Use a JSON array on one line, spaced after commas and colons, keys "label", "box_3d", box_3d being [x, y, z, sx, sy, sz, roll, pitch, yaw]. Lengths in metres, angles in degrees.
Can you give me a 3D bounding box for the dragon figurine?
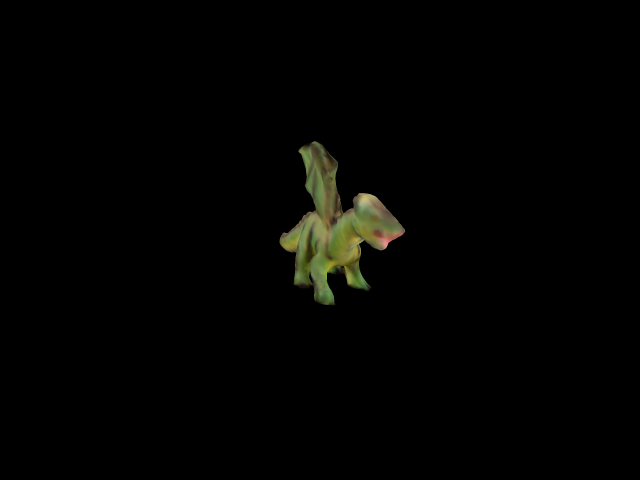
[{"label": "dragon figurine", "box_3d": [0.003, -0.043, 0.850, 0.123, 0.239, 0.414, -9, 20, -26]}]
